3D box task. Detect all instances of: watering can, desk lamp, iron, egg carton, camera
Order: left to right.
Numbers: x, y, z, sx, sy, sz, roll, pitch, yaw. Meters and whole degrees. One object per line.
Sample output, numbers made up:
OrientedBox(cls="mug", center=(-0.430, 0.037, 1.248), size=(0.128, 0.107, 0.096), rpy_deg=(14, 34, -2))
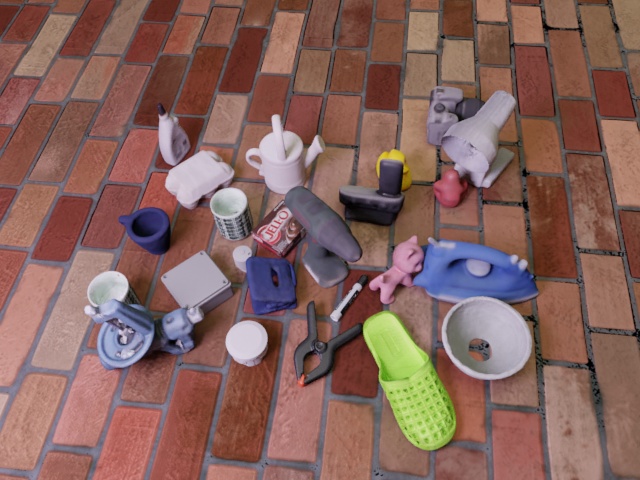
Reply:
OrientedBox(cls="egg carton", center=(-0.281, -0.144, 1.342), size=(0.150, 0.069, 0.107), rpy_deg=(-38, 63, -20))
OrientedBox(cls="watering can", center=(-0.079, -0.204, 1.299), size=(0.173, 0.194, 0.100), rpy_deg=(-23, 59, -12))
OrientedBox(cls="camera", center=(0.335, -0.315, 1.412), size=(0.136, 0.101, 0.143), rpy_deg=(7, 57, 7))
OrientedBox(cls="desk lamp", center=(0.361, -0.217, 1.279), size=(0.117, 0.214, 0.203), rpy_deg=(33, 64, 22))
OrientedBox(cls="iron", center=(0.324, 0.053, 1.146), size=(0.258, 0.141, 0.118), rpy_deg=(9, 57, 8))

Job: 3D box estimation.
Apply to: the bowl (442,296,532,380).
OrientedBox(cls="bowl", center=(0.311, 0.197, 1.092), size=(0.167, 0.075, 0.167), rpy_deg=(-1, 57, 2))

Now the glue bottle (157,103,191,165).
OrientedBox(cls="glue bottle", center=(-0.356, -0.259, 1.359), size=(0.037, 0.173, 0.078), rpy_deg=(23, 61, 17))

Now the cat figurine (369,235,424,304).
OrientedBox(cls="cat figurine", center=(0.163, 0.054, 1.166), size=(0.128, 0.118, 0.067), rpy_deg=(-36, 62, -19))

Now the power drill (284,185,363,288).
OrientedBox(cls="power drill", center=(0.011, 0.004, 1.151), size=(0.076, 0.208, 0.229), rpy_deg=(-31, 61, -17))

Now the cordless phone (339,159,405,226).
OrientedBox(cls="cordless phone", center=(0.114, -0.123, 1.244), size=(0.147, 0.185, 0.094), rpy_deg=(6, 57, 6))

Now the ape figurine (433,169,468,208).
OrientedBox(cls="ape figurine", center=(0.296, -0.124, 1.294), size=(0.077, 0.092, 0.076), rpy_deg=(12, 58, 10))

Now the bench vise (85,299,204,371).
OrientedBox(cls="bench vise", center=(-0.332, 0.149, 1.062), size=(0.208, 0.220, 0.121), rpy_deg=(-33, 61, -18))

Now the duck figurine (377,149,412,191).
OrientedBox(cls="duck figurine", center=(0.175, -0.176, 1.336), size=(0.077, 0.086, 0.104), rpy_deg=(-24, 59, -13))

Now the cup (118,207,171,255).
OrientedBox(cls="cup", center=(-0.374, -0.013, 1.245), size=(0.117, 0.095, 0.092), rpy_deg=(13, 58, 11))

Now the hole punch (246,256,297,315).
OrientedBox(cls="hole punch", center=(-0.098, 0.086, 1.172), size=(0.101, 0.091, 0.108), rpy_deg=(-11, 57, -5))
